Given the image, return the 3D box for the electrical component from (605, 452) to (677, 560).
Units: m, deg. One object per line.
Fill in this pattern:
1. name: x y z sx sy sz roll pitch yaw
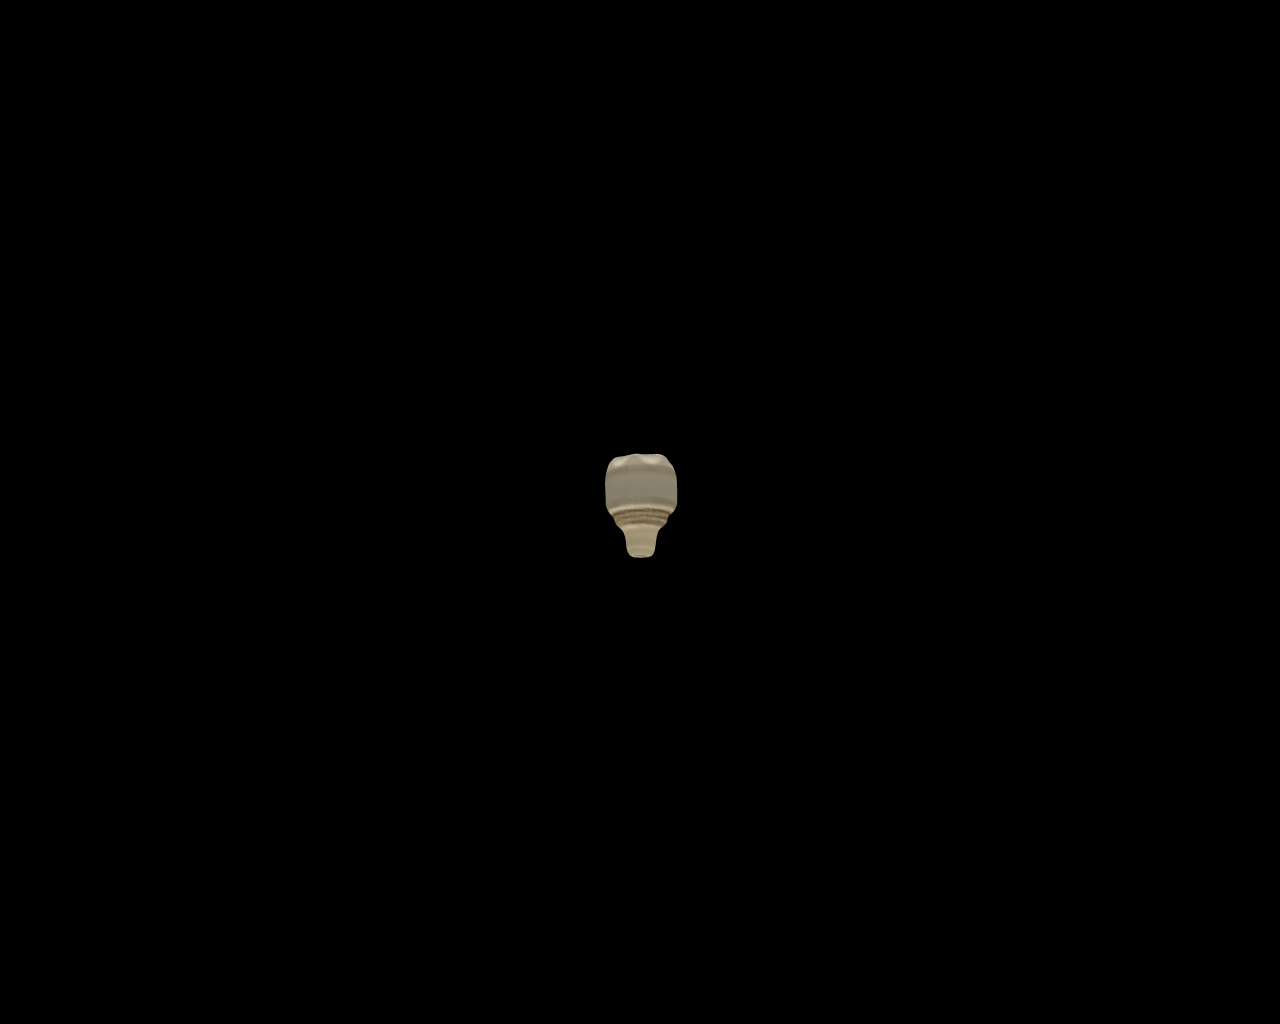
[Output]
1. electrical component: 0.001 -0.003 0.650 0.043 0.062 0.043 0 -13 0
